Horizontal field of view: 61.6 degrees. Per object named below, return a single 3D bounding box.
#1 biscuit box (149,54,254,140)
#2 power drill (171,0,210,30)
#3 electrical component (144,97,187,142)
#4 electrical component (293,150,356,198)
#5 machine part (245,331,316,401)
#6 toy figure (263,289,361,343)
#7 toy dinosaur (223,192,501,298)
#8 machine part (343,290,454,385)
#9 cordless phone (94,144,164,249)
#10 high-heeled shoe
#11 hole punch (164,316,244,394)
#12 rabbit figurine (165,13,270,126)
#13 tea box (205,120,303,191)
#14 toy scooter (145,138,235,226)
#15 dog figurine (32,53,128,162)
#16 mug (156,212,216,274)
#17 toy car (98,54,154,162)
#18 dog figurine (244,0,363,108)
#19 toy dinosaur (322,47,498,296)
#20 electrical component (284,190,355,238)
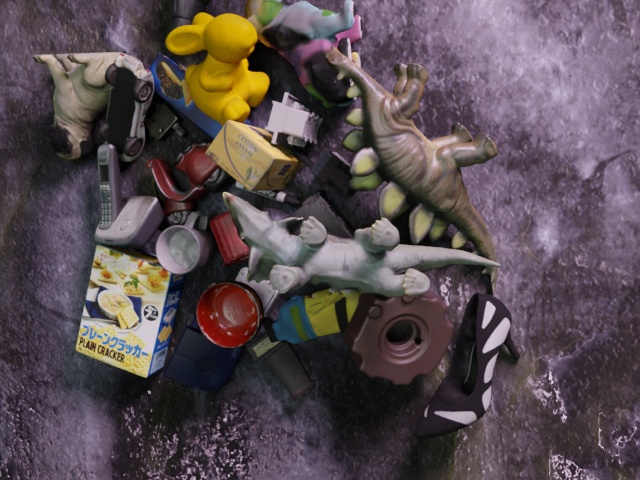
[{"bbox_3d":[-0.211,-0.239,0.942,0.203,0.059,0.063,39,103,6],"label":"biscuit box"},{"bbox_3d":[-0.168,-0.430,0.874,0.207,0.086,0.232,3,88,50],"label":"power drill"},{"bbox_3d":[-0.288,-0.213,0.982,0.063,0.021,0.094,-44,86,14],"label":"electrical component"},{"bbox_3d":[0.015,-0.123,0.898,0.119,0.075,0.047,43,104,8],"label":"electrical component"},{"bbox_3d":[-0.070,0.224,0.972,0.084,0.039,0.139,-40,84,5],"label":"machine part"},{"bbox_3d":[-0.005,0.131,0.925,0.180,0.082,0.089,-24,109,7],"label":"toy figure"},{"bbox_3d":[0.042,0.028,0.816,0.405,0.192,0.131,10,90,-4],"label":"toy dinosaur"},{"bbox_3d":[0.130,0.151,0.875,0.179,0.056,0.179,-4,107,-12],"label":"machine part"},{"bbox_3d":[-0.343,-0.080,0.950,0.147,0.089,0.184,3,101,43],"label":"cordless phone"},{"bbox_3d":[0.220,0.204,0.868,0.249,0.086,0.145,-41,107,-4],"label":"high-heeled shoe"},{"bbox_3d":[-0.209,0.211,0.977,0.116,0.092,0.142,28,98,5],"label":"hole punch"},{"bbox_3d":[-0.149,-0.285,0.838,0.162,0.173,0.122,41,60,2],"label":"rabbit figurine"},{"bbox_3d":[-0.100,-0.133,0.872,0.098,0.169,0.068,40,104,5],"label":"tea box"},{"bbox_3d":[-0.239,-0.117,0.956,0.184,0.075,0.135,-41,85,18],"label":"toy scooter"},{"bbox_3d":[-0.414,-0.241,0.980,0.173,0.121,0.190,2,110,16],"label":"dog figurine"},{"bbox_3d":[-0.226,0.002,0.947,0.081,0.107,0.109,15,95,9],"label":"mug"},{"bbox_3d":[-0.339,-0.227,0.943,0.073,0.056,0.201,32,128,7],"label":"toy car"},{"bbox_3d":[-0.043,-0.314,0.876,0.219,0.108,0.191,5,100,16],"label":"dog figurine"},{"bbox_3d":[0.161,-0.103,0.828,0.198,0.105,0.471,-45,101,7],"label":"toy dinosaur"},{"bbox_3d":[-0.002,-0.003,0.922,0.115,0.058,0.134,-38,86,16],"label":"electrical component"}]
